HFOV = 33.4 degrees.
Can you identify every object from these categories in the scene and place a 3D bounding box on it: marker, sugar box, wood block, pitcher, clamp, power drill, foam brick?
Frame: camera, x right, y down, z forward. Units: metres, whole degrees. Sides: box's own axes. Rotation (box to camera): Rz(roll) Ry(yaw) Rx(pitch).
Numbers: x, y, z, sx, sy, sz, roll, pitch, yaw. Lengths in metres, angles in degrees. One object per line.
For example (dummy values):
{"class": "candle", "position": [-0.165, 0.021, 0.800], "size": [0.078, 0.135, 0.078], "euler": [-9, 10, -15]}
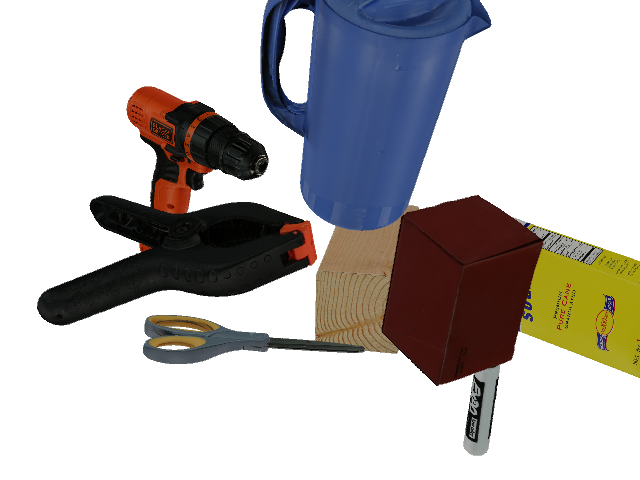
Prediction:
{"class": "marker", "position": [0.117, 0.108, 0.761], "size": [0.020, 0.121, 0.020], "euler": [0, 40, 0]}
{"class": "sugar box", "position": [0.210, 0.044, 0.933], "size": [0.176, 0.093, 0.048], "euler": [19, 35, 25]}
{"class": "wood block", "position": [0.056, 0.035, 1.185], "size": [0.091, 0.090, 0.206], "euler": [5, 23, 8]}
{"class": "pitcher", "position": [0.037, -0.127, 0.950], "size": [0.149, 0.243, 0.144], "euler": [39, 52, 25]}
{"class": "clamp", "position": [-0.091, 0.012, 0.669], "size": [0.172, 0.039, 0.120], "euler": [0, 43, 21]}
{"class": "power drill", "position": [-0.127, -0.049, 1.092], "size": [0.185, 0.188, 0.057], "euler": [30, 38, 35]}
{"class": "foam brick", "position": [0.070, 0.025, 0.544], "size": [0.052, 0.078, 0.051], "euler": [-14, 39, -30]}

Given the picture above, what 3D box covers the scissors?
{"class": "scissors", "position": [-0.069, 0.096, 0.948], "size": [0.202, 0.016, 0.096], "euler": [9, 18, 14]}
